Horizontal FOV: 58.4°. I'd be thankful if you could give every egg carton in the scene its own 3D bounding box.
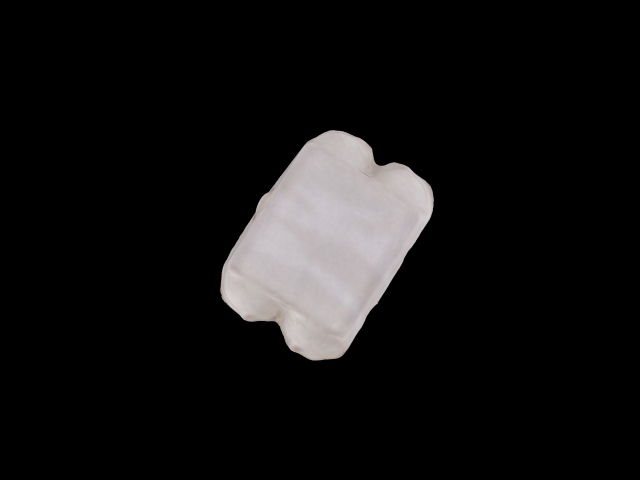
[{"bbox_3d":[0.004,0.001,0.400,0.107,0.069,0.150,32,86,2],"label":"egg carton"}]
